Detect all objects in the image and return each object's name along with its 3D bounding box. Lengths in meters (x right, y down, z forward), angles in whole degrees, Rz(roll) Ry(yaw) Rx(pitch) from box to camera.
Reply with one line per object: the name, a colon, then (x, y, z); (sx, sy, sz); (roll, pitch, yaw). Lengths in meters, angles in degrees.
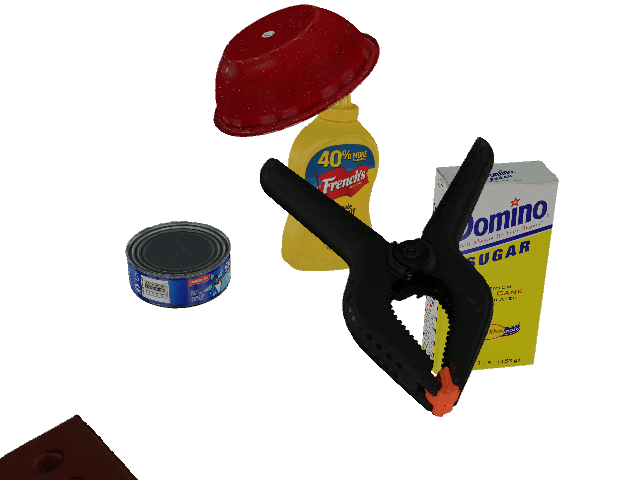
bowl: (-0.033, -0.159, 0.934); (0.162, 0.055, 0.162); (-21, 31, 13)
clamp: (0.045, 0.015, 0.688); (0.164, 0.210, 0.036); (-2, -38, -3)
sugar box: (0.138, 0.024, 0.885); (0.093, 0.176, 0.048); (-5, 30, -11)
tuna can: (-0.116, 0.020, 0.882); (0.086, 0.034, 0.086); (0, 31, 0)
foam brick: (-0.111, 0.131, 0.494); (0.052, 0.051, 0.078); (-29, 42, -29)
mustard bottle: (0.013, -0.066, 1.103); (0.096, 0.192, 0.058); (-4, 21, -24)
